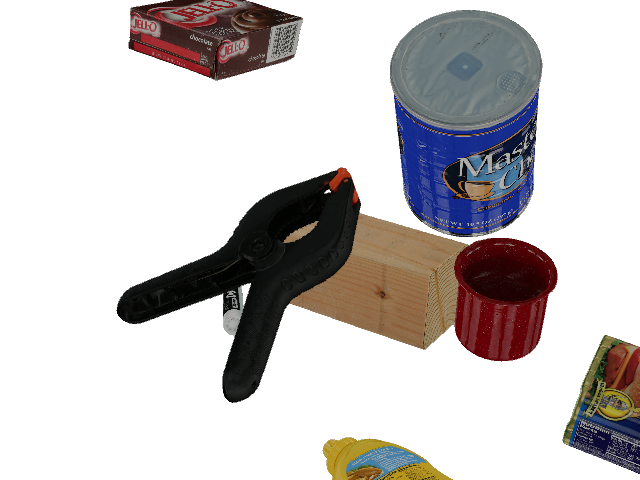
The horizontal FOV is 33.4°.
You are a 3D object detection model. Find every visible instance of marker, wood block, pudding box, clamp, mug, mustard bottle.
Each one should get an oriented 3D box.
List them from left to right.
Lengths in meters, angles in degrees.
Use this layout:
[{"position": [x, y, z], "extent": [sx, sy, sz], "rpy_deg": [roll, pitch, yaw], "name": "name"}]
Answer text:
[{"position": [-0.082, -0.165, 0.848], "extent": [0.090, 0.039, 0.113], "rpy_deg": [24, 27, 26], "name": "pudding box"}, {"position": [-0.079, 0.052, 0.961], "extent": [0.020, 0.020, 0.121], "rpy_deg": [0, 19, -6], "name": "marker"}, {"position": [-0.032, 0.023, 0.662], "extent": [0.120, 0.171, 0.039], "rpy_deg": [43, -15, 35], "name": "clamp"}, {"position": [0.042, 0.031, 1.138], "extent": [0.206, 0.091, 0.090], "rpy_deg": [18, 30, 28], "name": "wood block"}, {"position": [0.067, 0.228, 0.968], "extent": [0.096, 0.058, 0.192], "rpy_deg": [-16, 26, -34], "name": "mustard bottle"}, {"position": [0.164, 0.050, 0.999], "extent": [0.093, 0.081, 0.117], "rpy_deg": [-11, 41, -13], "name": "mug"}]

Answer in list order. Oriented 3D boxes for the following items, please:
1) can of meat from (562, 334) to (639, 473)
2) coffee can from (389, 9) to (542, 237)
[{"position": [0.237, 0.125, 0.798], "extent": [0.084, 0.057, 0.102], "rpy_deg": [20, 41, 20], "name": "can of meat"}, {"position": [0.107, -0.082, 0.780], "extent": [0.103, 0.103, 0.140], "rpy_deg": [0, -32, 9], "name": "coffee can"}]
